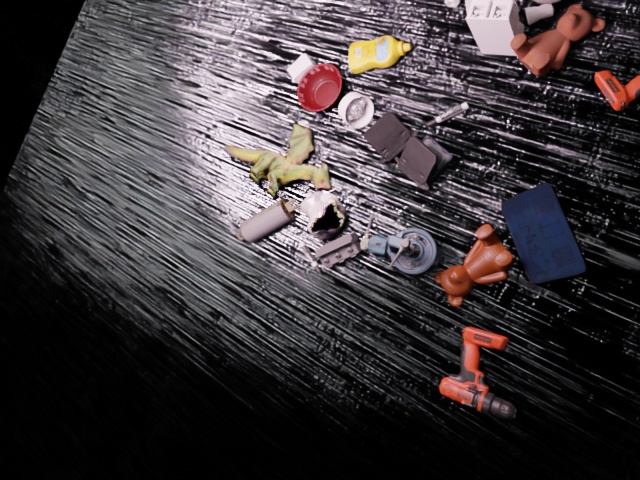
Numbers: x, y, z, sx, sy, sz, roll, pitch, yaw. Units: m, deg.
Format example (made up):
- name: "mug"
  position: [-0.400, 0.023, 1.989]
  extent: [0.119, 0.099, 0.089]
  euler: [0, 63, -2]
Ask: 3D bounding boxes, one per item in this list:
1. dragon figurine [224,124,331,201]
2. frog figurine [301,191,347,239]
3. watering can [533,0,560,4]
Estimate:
- name: "dragon figurine"
  position: [-0.124, -0.273, 1.665]
  extent: [0.244, 0.120, 0.416]
  euler: [-44, 63, -5]
- name: "frog figurine"
  position: [0.005, -0.078, 1.546]
  extent: [0.161, 0.122, 0.136]
  euler: [37, 111, 66]
- name: "watering can"
  position: [0.521, -0.656, 1.289]
  extent: [0.229, 0.349, 0.101]
  euler: [-120, 28, -44]
